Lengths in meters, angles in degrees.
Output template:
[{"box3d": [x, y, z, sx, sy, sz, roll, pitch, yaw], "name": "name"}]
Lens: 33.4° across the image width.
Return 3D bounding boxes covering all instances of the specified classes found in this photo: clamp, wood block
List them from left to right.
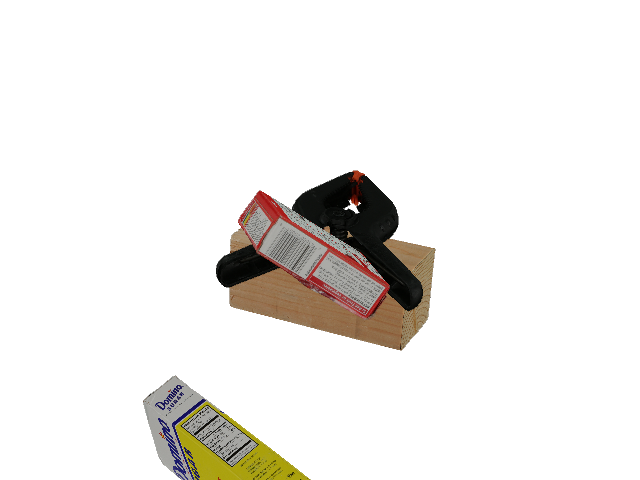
[{"box3d": [0.011, 0.042, 1.175, 0.206, 0.091, 0.090, 13, 25, 22], "name": "wood block"}, {"box3d": [0.024, -0.003, 0.908, 0.165, 0.036, 0.209, 11, 29, 15], "name": "clamp"}]

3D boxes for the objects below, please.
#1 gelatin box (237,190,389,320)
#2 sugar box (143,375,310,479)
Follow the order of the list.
[{"box3d": [-0.005, 0.009, 0.682, 0.089, 0.030, 0.073, 33, 6, -19], "name": "gelatin box"}, {"box3d": [-0.075, 0.198, 0.910, 0.176, 0.093, 0.048, 27, 51, 33], "name": "sugar box"}]
